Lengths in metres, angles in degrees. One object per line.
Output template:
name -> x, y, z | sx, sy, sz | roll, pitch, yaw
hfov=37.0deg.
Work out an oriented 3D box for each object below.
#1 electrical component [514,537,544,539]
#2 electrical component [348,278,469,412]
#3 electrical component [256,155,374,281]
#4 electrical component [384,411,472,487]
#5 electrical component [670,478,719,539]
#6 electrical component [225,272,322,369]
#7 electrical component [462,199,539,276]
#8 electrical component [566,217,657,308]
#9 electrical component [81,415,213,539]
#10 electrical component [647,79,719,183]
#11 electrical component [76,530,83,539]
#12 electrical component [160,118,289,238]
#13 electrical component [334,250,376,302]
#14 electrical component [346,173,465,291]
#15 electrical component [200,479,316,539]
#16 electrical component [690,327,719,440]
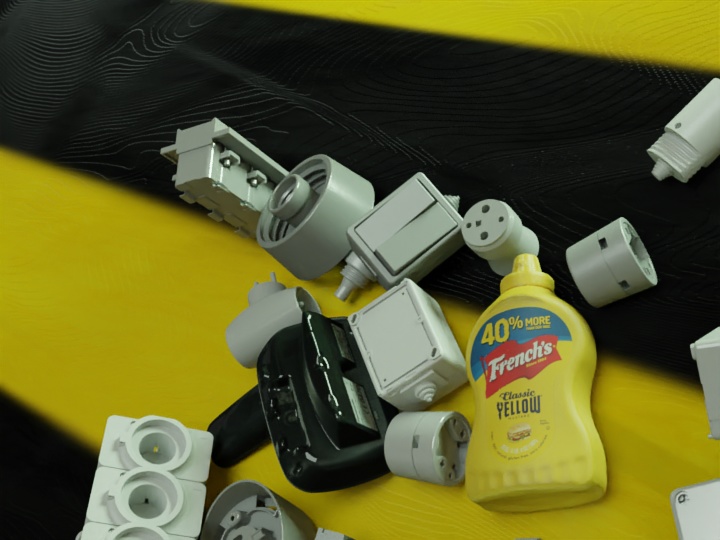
electrical component -> 0.130, 0.216, 0.706 | 0.057, 0.058, 0.078 | -11, 59, 33
electrical component -> 0.043, 0.067, 0.845 | 0.062, 0.061, 0.096 | -35, 51, 15
electrical component -> -0.046, -0.052, 0.951 | 0.108, 0.060, 0.108 | -37, 33, 29
electrical component -> 0.051, 0.133, 0.809 | 0.047, 0.055, 0.055 | -2, 65, 38
electrical component -> 0.254, 0.176, 0.642 | 0.109, 0.056, 0.108 | -21, 55, 24
electrical component -> -0.079, 0.037, 0.959 | 0.077, 0.043, 0.079 | -30, 51, 18
electrical component -> 0.111, -0.026, 0.853 | 0.045, 0.055, 0.045 | -16, 57, 27
electrical component -> 0.184, -0.004, 0.792 | 0.047, 0.055, 0.055 | -28, 52, 24
electrical component -> -0.176, 0.199, 0.875 | 0.061, 0.089, 0.150 | 113, 165, -46
electrical component -> 0.251, -0.099, 0.804 | 0.081, 0.043, 0.043 | -45, 49, 6
electrical component -> -0.211, 0.256, 0.920 | 0.054, 0.059, 0.095 | 8, 70, 37
electrical component -> -0.116, -0.080, 0.997 | 0.079, 0.121, 0.063 | -12, 62, 29
electrical component -> 0.000, 0.000, 0.930 | 0.035, 0.035, 0.061 | 37, 91, 42
electrical component -> 0.044, -0.033, 0.879 | 0.096, 0.061, 0.061 | -38, 75, -5
electrical component -> -0.083, 0.220, 0.847 | 0.099, 0.064, 0.099 | -17, 57, 28
electrical component -> 0.255, 0.066, 0.682 | 0.061, 0.096, 0.061 | -12, 89, 29
